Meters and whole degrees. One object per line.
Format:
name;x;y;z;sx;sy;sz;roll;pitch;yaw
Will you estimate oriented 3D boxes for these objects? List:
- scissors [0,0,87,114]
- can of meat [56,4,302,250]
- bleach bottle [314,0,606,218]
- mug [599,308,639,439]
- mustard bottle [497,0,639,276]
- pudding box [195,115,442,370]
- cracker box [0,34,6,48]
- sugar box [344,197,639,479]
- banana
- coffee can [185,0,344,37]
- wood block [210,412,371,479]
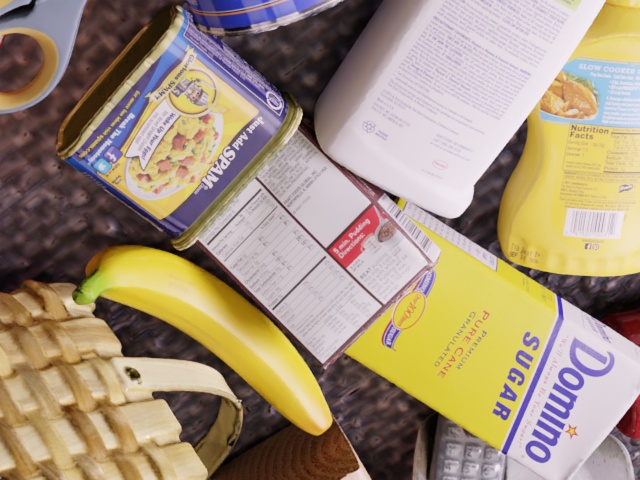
scissors;-0.087;-0.106;0.451;0.202;0.016;0.096;-9;129;2
can of meat;-0.075;-0.059;0.556;0.083;0.057;0.102;38;103;-26
bleach bottle;0.100;-0.128;0.520;0.102;0.068;0.251;25;125;-20
mug;0.228;0.080;0.678;0.081;0.117;0.093;-10;81;-2
mustard bottle;0.160;-0.075;0.603;0.096;0.058;0.192;4;118;0
pudding box;-0.004;0.001;0.591;0.113;0.039;0.090;46;106;2
cracker box;-0.223;-0.120;0.479;0.164;0.072;0.214;20;111;-24
sugar box;0.095;0.061;0.629;0.176;0.048;0.093;32;108;3
banana;-0.066;0.051;0.614;0.037;0.069;0.197;-30;134;31
coffee can;-0.036;-0.177;0.474;0.103;0.103;0.140;-23;121;-1
wood block;0.022;0.225;0.692;0.091;0.090;0.206;-31;111;-4
